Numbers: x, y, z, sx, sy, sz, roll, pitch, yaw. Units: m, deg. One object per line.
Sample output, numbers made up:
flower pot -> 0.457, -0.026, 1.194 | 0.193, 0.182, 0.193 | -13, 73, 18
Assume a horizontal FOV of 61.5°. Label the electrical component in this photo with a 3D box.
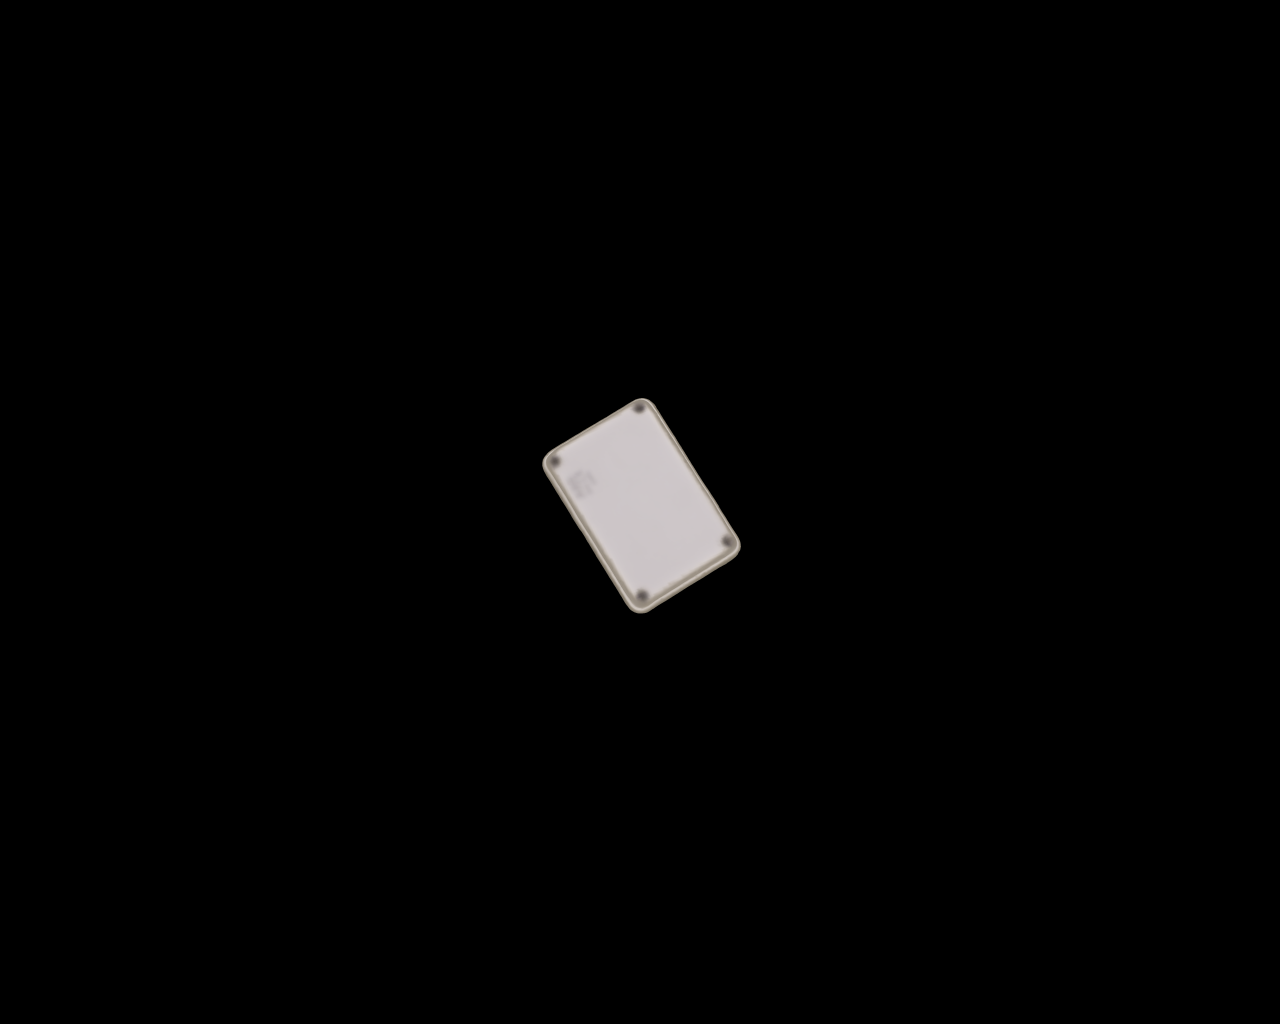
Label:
electrical component -> 0.001, -0.003, 0.650 | 0.078, 0.113, 0.057 | -31, -7, -5
